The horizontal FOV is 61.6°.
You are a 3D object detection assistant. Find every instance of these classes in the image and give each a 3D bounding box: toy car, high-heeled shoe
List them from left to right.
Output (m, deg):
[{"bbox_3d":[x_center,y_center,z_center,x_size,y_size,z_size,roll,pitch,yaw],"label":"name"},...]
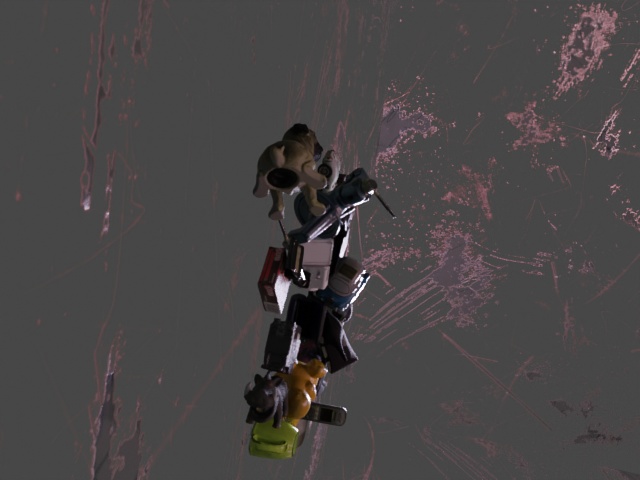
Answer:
[{"bbox_3d":[0.023,-0.145,1.452,0.073,0.056,0.201,-66,163,-57],"label":"toy car"},{"bbox_3d":[0.033,0.267,1.418,0.145,0.086,0.248,62,-10,17],"label":"high-heeled shoe"},{"bbox_3d":[0.060,0.098,1.378,0.162,0.109,0.102,-51,169,-36],"label":"toy car"}]

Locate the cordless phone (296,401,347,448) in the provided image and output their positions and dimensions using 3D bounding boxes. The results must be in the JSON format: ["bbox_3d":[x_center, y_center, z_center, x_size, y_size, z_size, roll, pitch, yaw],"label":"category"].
[{"bbox_3d":[-0.029,0.479,1.399,0.088,0.184,0.146,14,85,-85],"label":"cordless phone"}]

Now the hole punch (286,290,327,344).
[{"bbox_3d":[-0.050,0.192,1.334,0.116,0.092,0.142,-165,-99,-70],"label":"hole punch"}]

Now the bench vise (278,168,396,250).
[{"bbox_3d":[0.014,-0.056,1.142,0.240,0.224,0.128,-43,117,-39],"label":"bench vise"}]

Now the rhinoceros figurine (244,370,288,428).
[{"bbox_3d":[-0.106,0.325,1.109,0.190,0.073,0.112,43,59,-79],"label":"rhinoceros figurine"}]

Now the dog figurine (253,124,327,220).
[{"bbox_3d":[-0.051,-0.153,0.927,0.172,0.121,0.190,91,-2,-57],"label":"dog figurine"}]

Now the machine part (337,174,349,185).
[{"bbox_3d":[0.044,-0.119,1.613,0.179,0.056,0.179,10,90,-80],"label":"machine part"}]

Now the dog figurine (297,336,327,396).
[{"bbox_3d":[-0.032,0.293,1.448,0.191,0.109,0.219,7,88,-78],"label":"dog figurine"}]

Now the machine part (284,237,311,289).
[{"bbox_3d":[-0.046,0.054,1.069,0.138,0.039,0.084,71,17,-65],"label":"machine part"}]

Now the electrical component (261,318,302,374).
[{"bbox_3d":[-0.084,0.241,1.207,0.134,0.058,0.115,73,30,-71],"label":"electrical component"}]

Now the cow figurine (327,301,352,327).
[{"bbox_3d":[0.051,0.200,1.509,0.167,0.068,0.098,112,-25,-71],"label":"cow figurine"}]

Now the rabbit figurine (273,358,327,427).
[{"bbox_3d":[-0.067,0.362,1.263,0.162,0.122,0.173,-60,-168,10],"label":"rabbit figurine"}]
